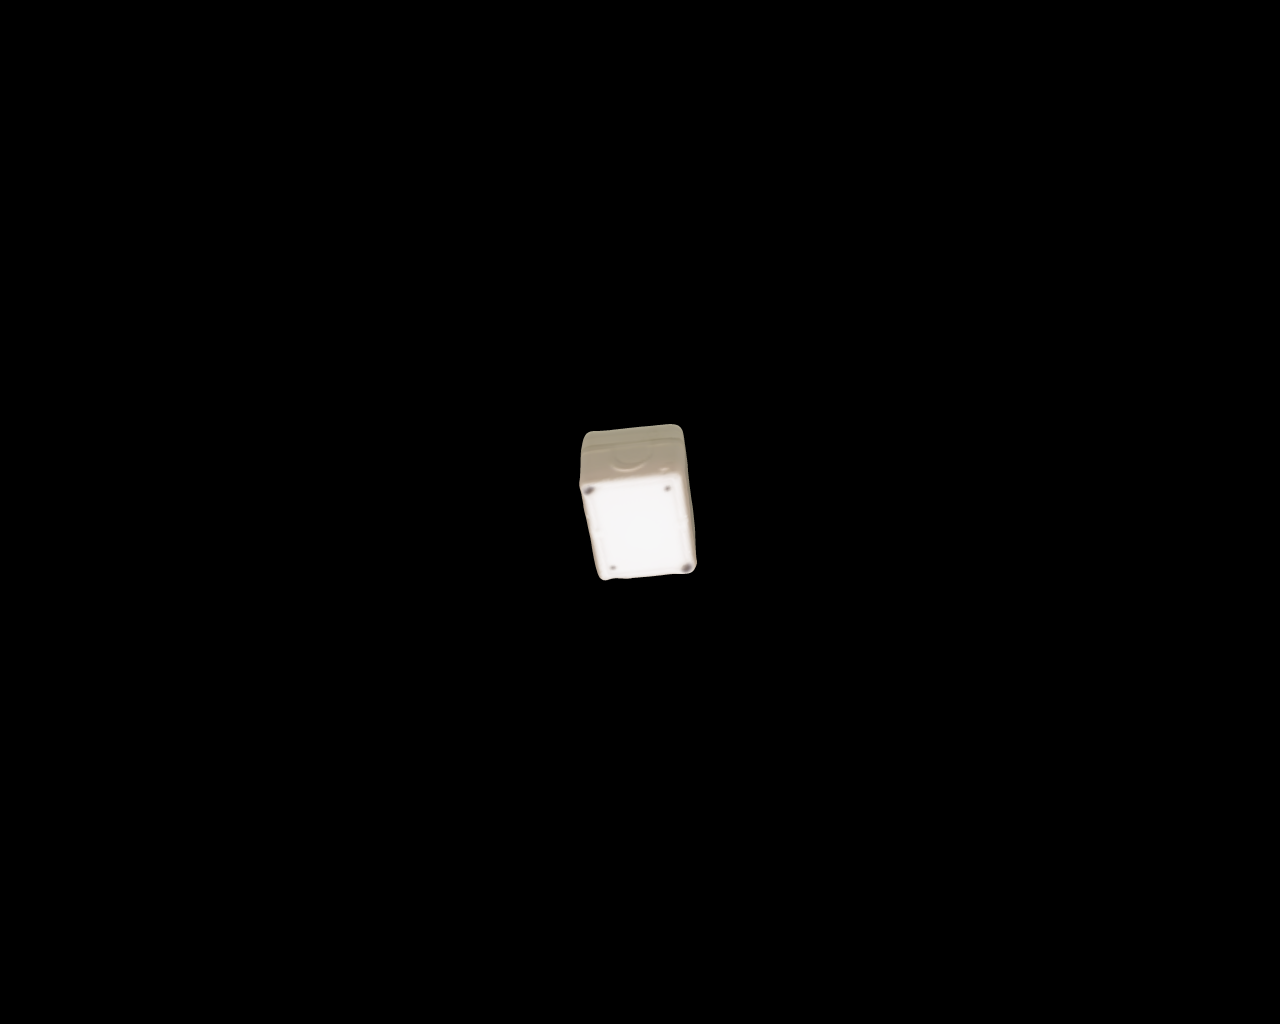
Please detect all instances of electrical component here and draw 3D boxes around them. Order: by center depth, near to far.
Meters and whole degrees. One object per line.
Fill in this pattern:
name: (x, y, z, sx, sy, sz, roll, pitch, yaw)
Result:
electrical component: (0.001, -0.003, 0.650, 0.062, 0.096, 0.061, -5, 39, 5)
